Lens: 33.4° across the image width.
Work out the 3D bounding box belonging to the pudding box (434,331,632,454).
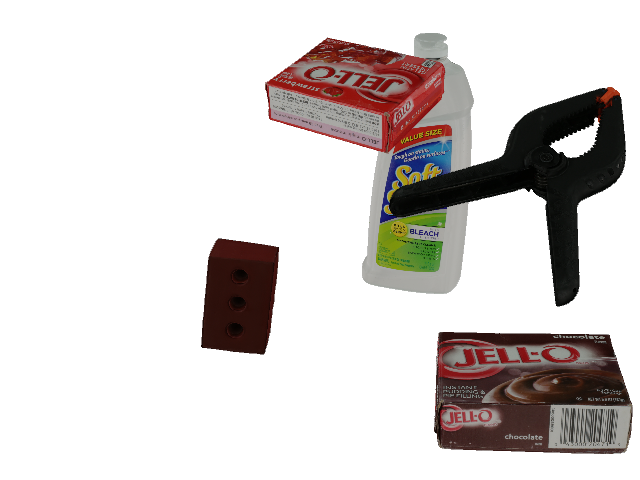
[{"bbox_3d":[0.127,0.091,0.657,0.113,0.039,0.090,2,23,5],"label":"pudding box"}]

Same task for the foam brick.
[{"bbox_3d":[-0.064,0.044,0.853,0.053,0.078,0.051,6,14,2],"label":"foam brick"}]

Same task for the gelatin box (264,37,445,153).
[{"bbox_3d":[0.022,-0.093,0.666,0.089,0.030,0.073,18,41,28],"label":"gelatin box"}]

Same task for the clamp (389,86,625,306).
[{"bbox_3d":[0.181,-0.045,0.834,0.209,0.036,0.165,-38,56,-22],"label":"clamp"}]

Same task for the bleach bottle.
[{"bbox_3d":[0.093,-0.074,1.024,0.103,0.251,0.068,8,28,16],"label":"bleach bottle"}]
